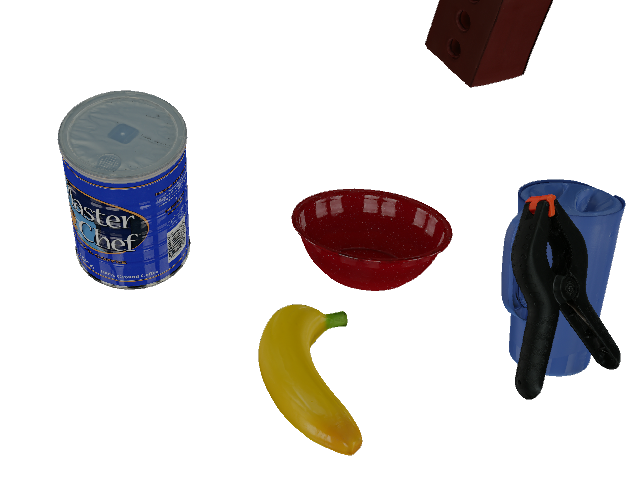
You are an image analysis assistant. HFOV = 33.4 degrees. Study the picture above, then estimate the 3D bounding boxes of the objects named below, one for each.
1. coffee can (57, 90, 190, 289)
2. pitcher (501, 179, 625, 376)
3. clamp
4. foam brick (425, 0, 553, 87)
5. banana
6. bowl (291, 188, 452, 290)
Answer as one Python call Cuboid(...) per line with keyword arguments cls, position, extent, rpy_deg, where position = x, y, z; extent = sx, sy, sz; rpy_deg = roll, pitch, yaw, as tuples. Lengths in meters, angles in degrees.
Cuboid(cls="coffee can", position=(-0.163, -0.041, 0.907), extent=(0.102, 0.103, 0.140), rpy_deg=(0, -41, -5))
Cuboid(cls="pitcher", position=(0.303, 0.052, 1.386), extent=(0.149, 0.243, 0.145), rpy_deg=(5, 23, 5))
Cuboid(cls="clamp", position=(0.195, 0.050, 0.912), extent=(0.120, 0.171, 0.039), rpy_deg=(-23, 7, -39))
Cuboid(cls="foam brick", position=(0.112, -0.149, 0.699), extent=(0.051, 0.078, 0.053), rpy_deg=(-20, 54, -31))
Cuboid(cls="banana", position=(-0.010, 0.089, 0.763), extent=(0.069, 0.037, 0.198), rpy_deg=(-1, 23, -1))
Cuboid(cls="bowl", position=(0.049, 0.005, 1.076), extent=(0.162, 0.055, 0.162), rpy_deg=(5, 27, -3))
